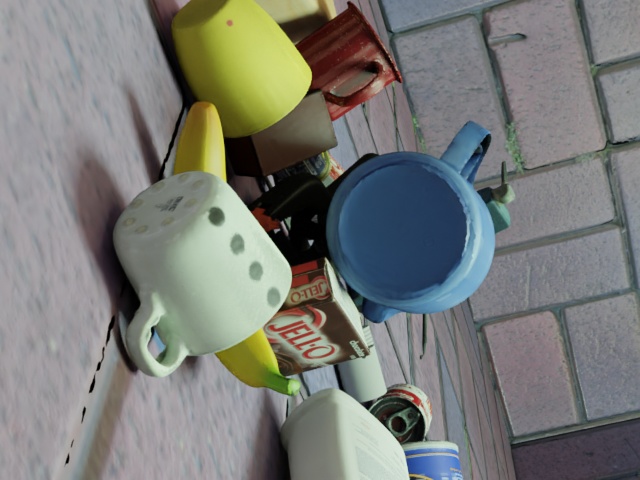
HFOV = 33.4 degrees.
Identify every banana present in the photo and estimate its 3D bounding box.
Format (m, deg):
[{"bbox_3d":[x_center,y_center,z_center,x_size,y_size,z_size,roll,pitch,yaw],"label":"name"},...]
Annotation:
[{"bbox_3d":[-0.061,0.012,0.683,0.037,0.070,0.198,-4,71,-53],"label":"banana"}]

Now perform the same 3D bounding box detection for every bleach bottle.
[{"bbox_3d":[0.024,0.203,0.720,0.102,0.068,0.251,43,14,-16],"label":"bleach bottle"}]

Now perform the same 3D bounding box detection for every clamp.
[{"bbox_3d":[-0.006,0.001,0.951,0.209,0.036,0.164,-6,108,-61],"label":"clamp"}]

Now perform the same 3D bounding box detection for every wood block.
[{"bbox_3d":[-0.048,-0.246,1.020,0.206,0.090,0.091,18,59,-78],"label":"wood block"}]

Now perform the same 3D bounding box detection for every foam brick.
[{"bbox_3d":[-0.034,-0.089,0.876,0.053,0.078,0.051,10,-59,59],"label":"foam brick"}]

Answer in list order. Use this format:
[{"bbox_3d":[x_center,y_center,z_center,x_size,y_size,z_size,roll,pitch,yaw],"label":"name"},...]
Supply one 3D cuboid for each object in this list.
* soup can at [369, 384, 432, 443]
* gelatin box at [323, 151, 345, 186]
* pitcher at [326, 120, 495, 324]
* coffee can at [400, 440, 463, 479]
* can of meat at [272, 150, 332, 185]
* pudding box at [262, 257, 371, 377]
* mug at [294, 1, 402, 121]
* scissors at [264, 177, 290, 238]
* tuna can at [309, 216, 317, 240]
[{"bbox_3d":[0.089,0.201,1.201,0.102,0.068,0.068,-6,82,-80],"label":"soup can"},{"bbox_3d":[-0.011,-0.082,1.068,0.089,0.030,0.073,49,13,1],"label":"gelatin box"},{"bbox_3d":[0.078,-0.013,0.837,0.242,0.145,0.149,14,64,-82],"label":"pitcher"},{"bbox_3d":[0.098,0.279,1.048,0.102,0.103,0.140,54,25,-63],"label":"coffee can"},{"bbox_3d":[-0.037,-0.107,0.974,0.084,0.057,0.102,53,18,-57],"label":"can of meat"},{"bbox_3d":[-0.021,0.059,0.754,0.113,0.090,0.039,56,21,-62],"label":"pudding box"},{"bbox_3d":[0.024,-0.161,1.012,0.093,0.081,0.117,54,3,-40],"label":"mug"},{"bbox_3d":[-0.018,0.023,1.022,0.201,0.016,0.096,58,21,-57],"label":"scissors"},{"bbox_3d":[0.020,-0.026,1.092,0.086,0.086,0.034,-45,121,-78],"label":"tuna can"}]
